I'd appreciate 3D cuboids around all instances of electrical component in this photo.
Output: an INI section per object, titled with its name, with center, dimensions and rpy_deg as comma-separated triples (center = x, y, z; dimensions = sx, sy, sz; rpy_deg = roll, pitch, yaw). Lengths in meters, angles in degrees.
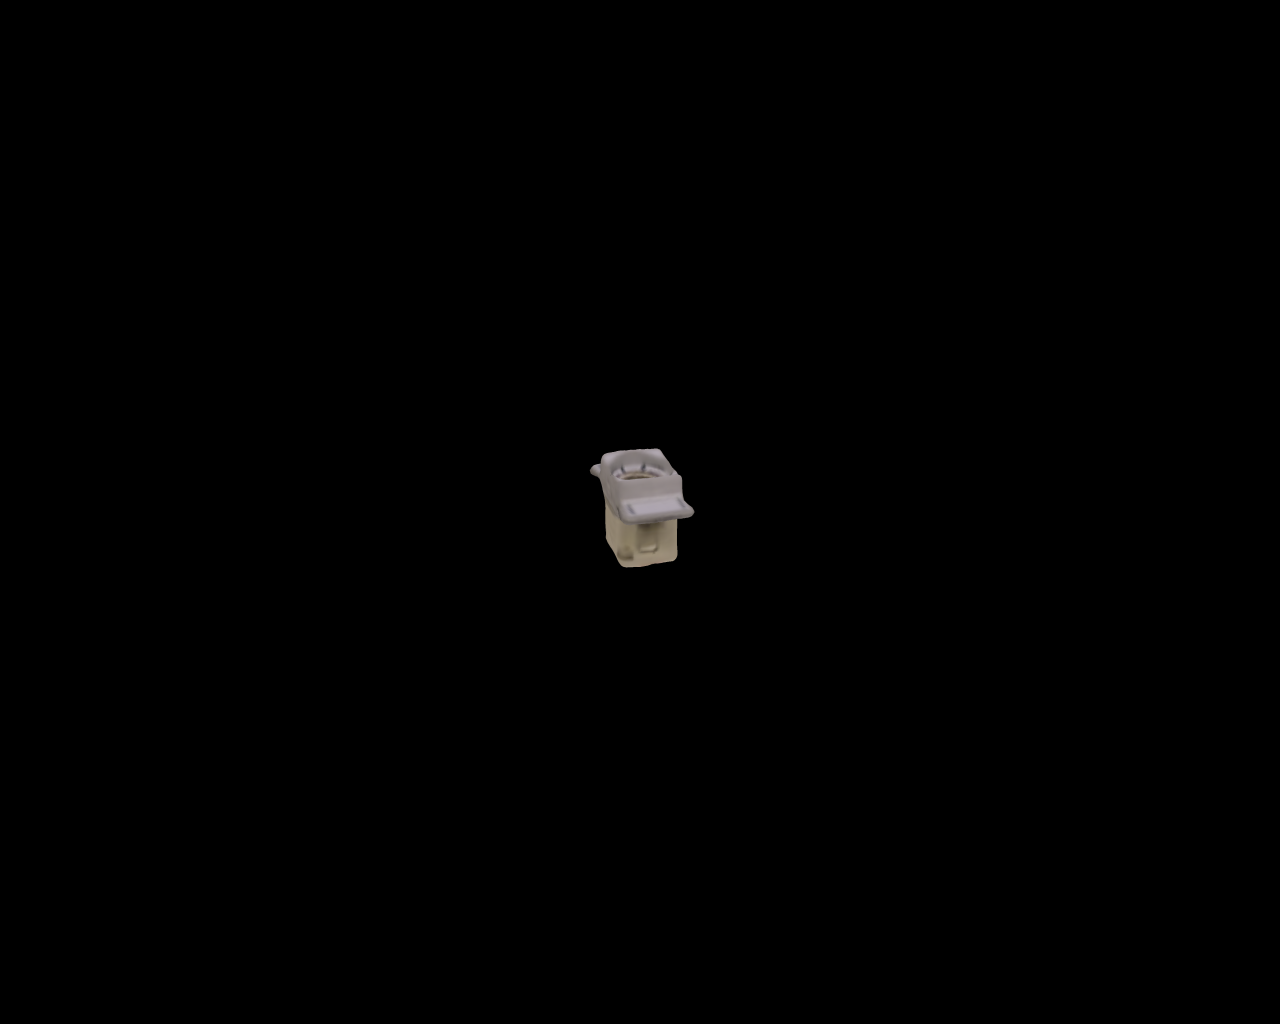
[electrical component]
center = 0.001, -0.003, 0.650
dimensions = 0.042, 0.063, 0.081
rpy_deg = -7, 27, -14
